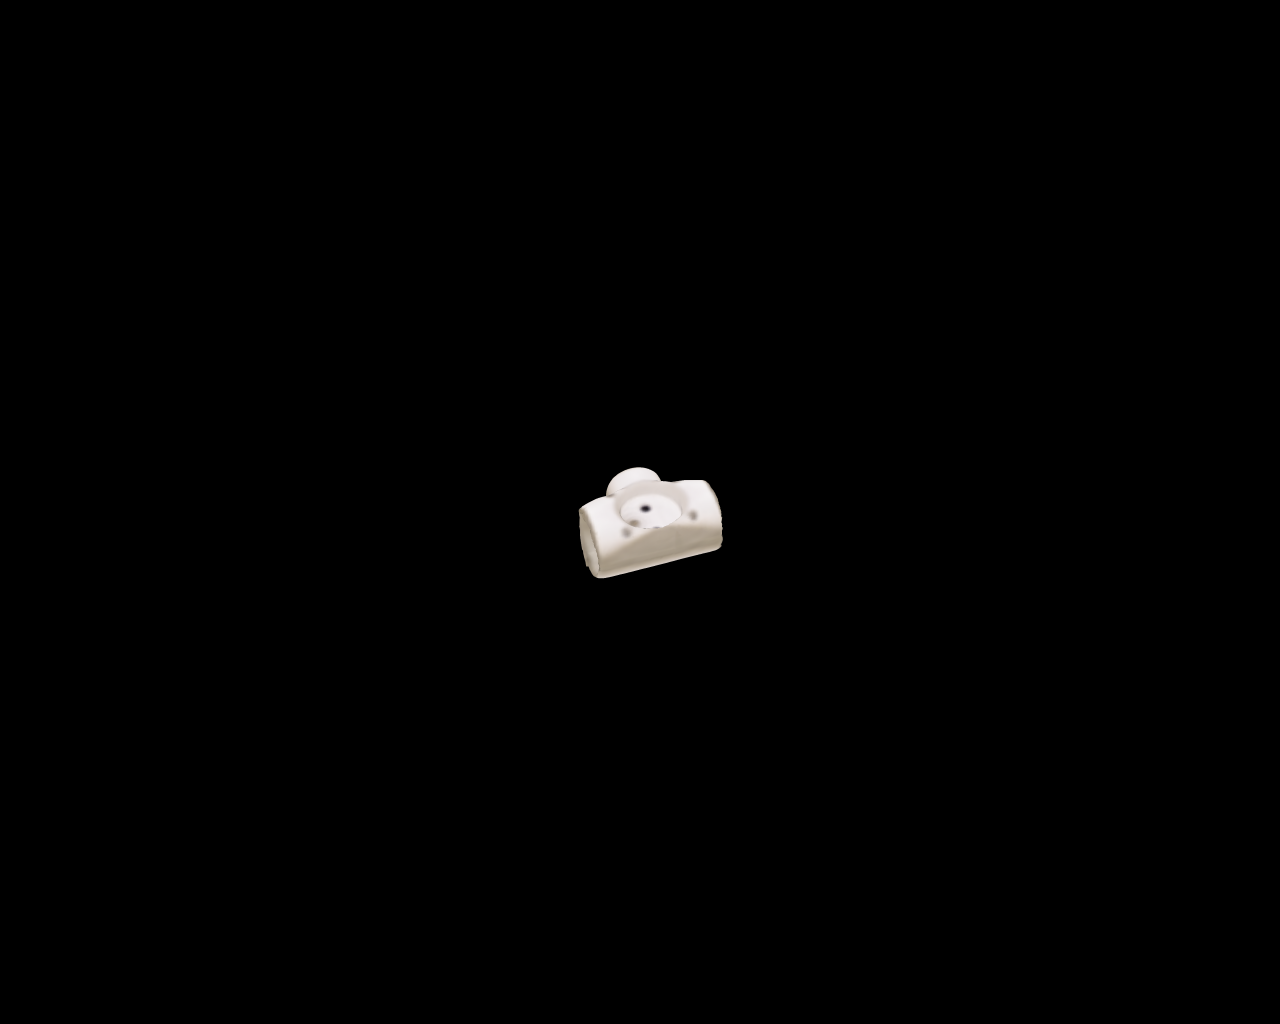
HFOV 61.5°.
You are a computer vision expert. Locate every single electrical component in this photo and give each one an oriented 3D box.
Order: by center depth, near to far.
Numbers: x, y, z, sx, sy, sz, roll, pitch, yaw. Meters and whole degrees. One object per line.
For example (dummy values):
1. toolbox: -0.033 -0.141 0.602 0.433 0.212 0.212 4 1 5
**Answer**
1. electrical component: 0.001 -0.003 0.650 0.077 0.044 0.079 -13 47 -12
